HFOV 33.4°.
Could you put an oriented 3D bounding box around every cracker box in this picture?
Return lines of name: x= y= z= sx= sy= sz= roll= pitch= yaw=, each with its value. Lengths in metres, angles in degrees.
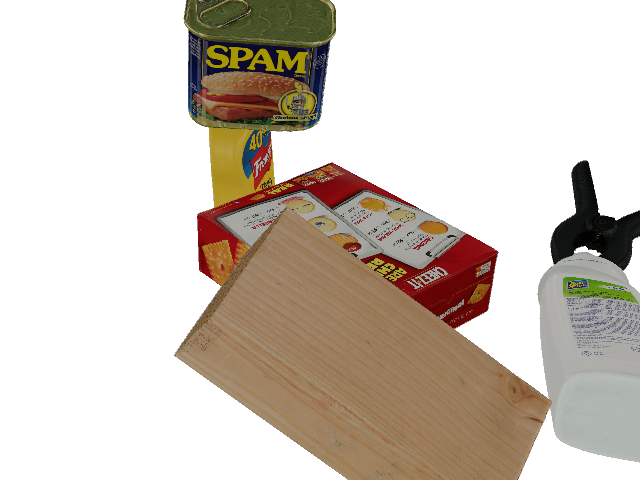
cracker box: x=0.019 y=0.020 z=0.935 sx=0.163 sy=0.072 sz=0.214 roll=-23 pitch=39 yaw=-35

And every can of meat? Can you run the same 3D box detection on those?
can of meat: x=-0.044 y=-0.124 z=0.746 sx=0.102 sy=0.057 sz=0.084 roll=3 pitch=-43 yaw=-4

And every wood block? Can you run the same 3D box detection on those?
wood block: x=0.025 y=0.086 z=0.668 sx=0.206 sy=0.090 sz=0.090 roll=36 pitch=-32 yaw=-6

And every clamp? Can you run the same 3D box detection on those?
clamp: x=0.278 y=-0.016 z=1.086 sx=0.120 sy=0.039 sz=0.171 roll=29 pitch=53 yaw=32

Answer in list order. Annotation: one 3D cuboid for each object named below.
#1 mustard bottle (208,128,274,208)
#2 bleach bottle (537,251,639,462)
mustard bottle: x=-0.080 y=-0.084 z=1.089 sx=0.058 sy=0.192 sz=0.096 roll=7 pitch=27 yaw=19
bleach bottle: x=0.221 y=0.071 z=0.819 sx=0.102 sy=0.068 sz=0.250 roll=9 pitch=23 yaw=5
